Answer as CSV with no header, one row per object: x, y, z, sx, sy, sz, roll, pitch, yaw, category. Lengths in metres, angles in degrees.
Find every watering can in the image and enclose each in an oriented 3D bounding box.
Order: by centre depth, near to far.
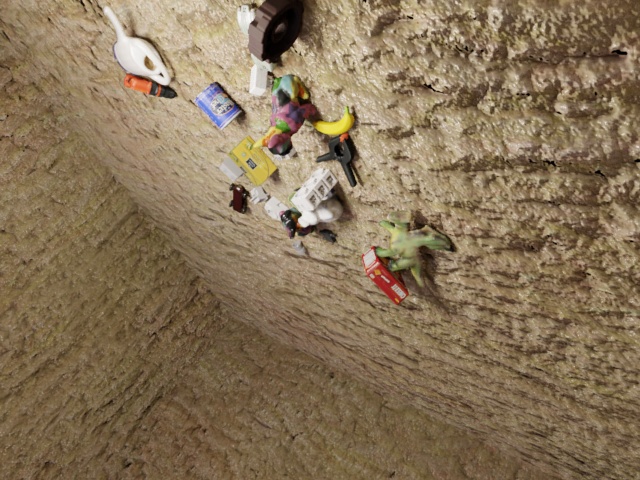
-0.691,-0.706,1.893,0.225,0.105,0.341,16,155,43,watering can

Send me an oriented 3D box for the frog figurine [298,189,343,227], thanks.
0.006,-0.094,1.874,0.121,0.162,0.137,49,154,-23,frog figurine

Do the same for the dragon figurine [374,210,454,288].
0.329,0.033,1.717,0.241,0.124,0.405,-8,137,48,dragon figurine
